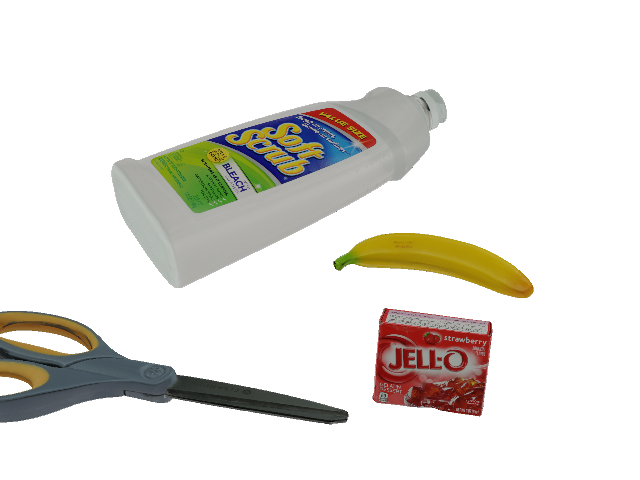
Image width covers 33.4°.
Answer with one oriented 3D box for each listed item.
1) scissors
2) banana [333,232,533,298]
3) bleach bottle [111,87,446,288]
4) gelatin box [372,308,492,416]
[{"bbox_3d":[-0.097,0.075,0.510,0.202,0.016,0.096,16,29,26],"label":"scissors"},{"bbox_3d":[0.116,0.024,1.075,0.198,0.037,0.069,6,43,12],"label":"banana"},{"bbox_3d":[-0.020,-0.059,0.792,0.250,0.068,0.103,-26,54,-21],"label":"bleach bottle"},{"bbox_3d":[0.089,0.097,0.851,0.089,0.073,0.030,7,22,9],"label":"gelatin box"}]
